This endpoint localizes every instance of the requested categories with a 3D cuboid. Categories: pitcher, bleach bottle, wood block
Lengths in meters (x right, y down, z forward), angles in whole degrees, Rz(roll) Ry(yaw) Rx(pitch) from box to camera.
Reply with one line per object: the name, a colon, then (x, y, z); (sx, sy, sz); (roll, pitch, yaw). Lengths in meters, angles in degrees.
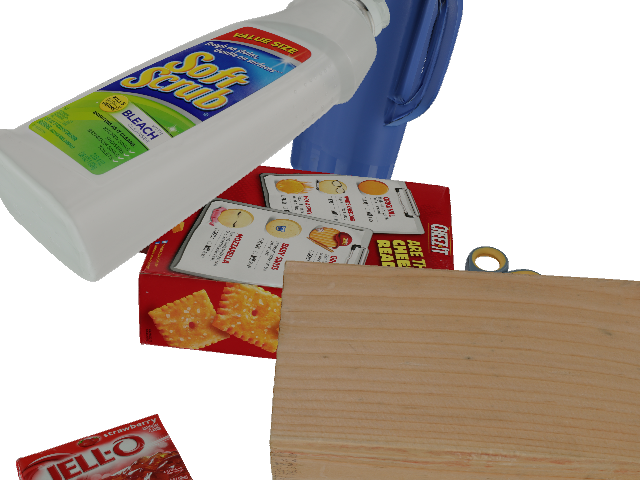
pitcher: (0.050, -0.174, 1.078); (0.145, 0.243, 0.149); (12, 18, -1)
bleach bottle: (-0.062, -0.082, 0.623); (0.250, 0.068, 0.103); (-37, 54, -25)
wood block: (0.082, 0.073, 0.511); (0.206, 0.091, 0.090); (3, -27, 1)

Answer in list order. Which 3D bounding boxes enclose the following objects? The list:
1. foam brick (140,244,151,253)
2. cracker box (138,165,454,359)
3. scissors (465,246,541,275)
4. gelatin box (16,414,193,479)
foam brick: (-0.141, -0.017, 1.078); (0.078, 0.051, 0.053); (9, 31, 3)
cracker box: (-0.013, 0.016, 0.788); (0.213, 0.072, 0.164); (7, 33, 1)
scissors: (0.144, 0.046, 1.099); (0.201, 0.016, 0.096); (-6, 40, -29)
gelatin box: (-0.123, 0.141, 0.613); (0.089, 0.030, 0.073); (-15, 27, -19)
